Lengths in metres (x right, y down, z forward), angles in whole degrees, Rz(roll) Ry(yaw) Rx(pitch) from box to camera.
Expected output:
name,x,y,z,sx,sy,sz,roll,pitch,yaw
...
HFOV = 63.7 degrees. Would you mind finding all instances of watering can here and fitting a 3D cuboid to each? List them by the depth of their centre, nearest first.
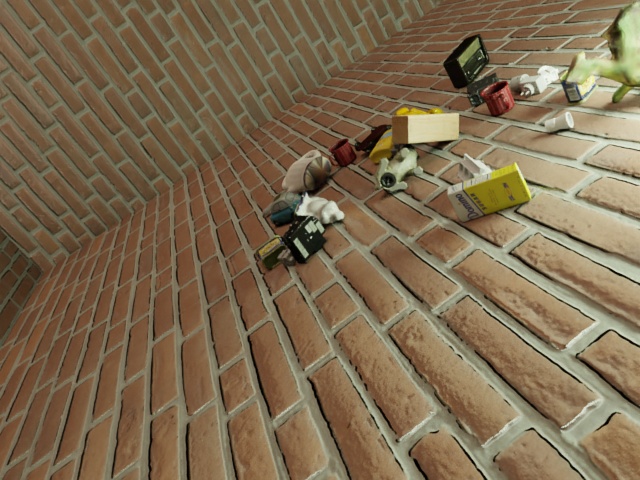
name,x,y,z,sx,sy,sz,roll,pitch,yaw
watering can,-0.084,-0.230,2.065,0.224,0.102,0.353,2,54,52

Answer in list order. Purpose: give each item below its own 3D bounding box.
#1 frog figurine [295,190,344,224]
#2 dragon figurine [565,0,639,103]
name,x,y,z,sx,sy,sz,roll,pitch,yaw
frog figurine,0.005,-0.087,1.720,0.160,0.120,0.140,14,31,12
dragon figurine,0.819,-0.475,1.268,0.407,0.240,0.125,-25,20,23
